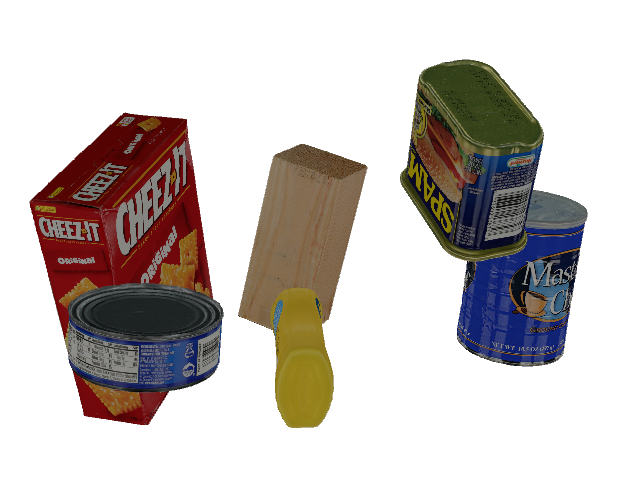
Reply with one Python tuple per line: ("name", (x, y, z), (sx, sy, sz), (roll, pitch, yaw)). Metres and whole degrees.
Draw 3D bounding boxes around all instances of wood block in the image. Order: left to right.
("wood block", (-0.022, 0.000, 1.276), (0.090, 0.206, 0.090), (21, 22, 17))

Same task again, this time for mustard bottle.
("mustard bottle", (-0.023, 0.105, 1.122), (0.058, 0.096, 0.191), (-2, 27, -4))

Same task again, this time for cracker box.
("cracker box", (-0.157, 0.022, 0.911), (0.072, 0.214, 0.164), (6, 33, 16))

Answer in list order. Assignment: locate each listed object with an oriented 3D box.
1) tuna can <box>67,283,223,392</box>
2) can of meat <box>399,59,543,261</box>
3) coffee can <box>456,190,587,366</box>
("tuna can", (-0.098, 0.053, 0.597), (0.086, 0.034, 0.086), (4, 16, -1))
("can of meat", (0.093, -0.052, 0.665), (0.057, 0.084, 0.102), (-10, 42, -16))
("coffee can", (0.186, 0.032, 0.997), (0.103, 0.140, 0.103), (4, 19, -2))
